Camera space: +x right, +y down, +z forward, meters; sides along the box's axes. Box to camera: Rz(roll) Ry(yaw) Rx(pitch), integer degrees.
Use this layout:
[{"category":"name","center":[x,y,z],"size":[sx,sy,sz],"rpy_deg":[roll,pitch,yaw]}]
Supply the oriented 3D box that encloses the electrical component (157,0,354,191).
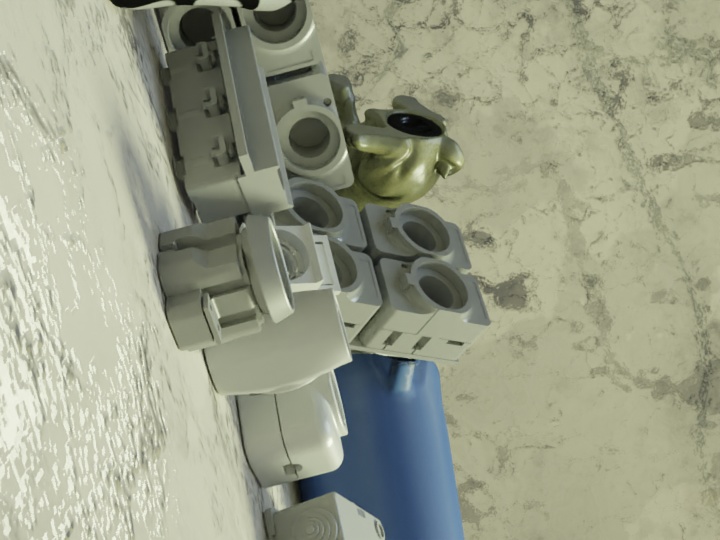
[{"category":"electrical component","center":[-0.077,-0.142,0.801],"size":[0.060,0.105,0.186],"rpy_deg":[-103,178,-68]}]

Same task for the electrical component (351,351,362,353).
[{"category":"electrical component","center":[-0.019,0.123,0.980],"size":[0.059,0.054,0.095],"rpy_deg":[-103,-158,-72]}]

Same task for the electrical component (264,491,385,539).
[{"category":"electrical component","center":[-0.013,0.190,0.660],"size":[0.099,0.048,0.099],"rpy_deg":[49,22,-57]}]

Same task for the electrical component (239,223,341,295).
[{"category":"electrical component","center":[-0.058,0.004,0.683],"size":[0.063,0.081,0.042],"rpy_deg":[128,-46,-53]}]

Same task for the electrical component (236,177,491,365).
[{"category":"electrical component","center":[0.000,0.000,0.809],"size":[0.060,0.186,0.105],"rpy_deg":[-52,-141,39]}]

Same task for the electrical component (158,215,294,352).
[{"category":"electrical component","center":[-0.068,0.004,0.554],"size":[0.078,0.057,0.058],"rpy_deg":[-103,179,-57]}]

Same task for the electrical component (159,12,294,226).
[{"category":"electrical component","center":[-0.088,-0.093,0.695],"size":[0.078,0.063,0.121],"rpy_deg":[74,1,-57]}]

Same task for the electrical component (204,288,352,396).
[{"category":"electrical component","center":[-0.048,0.036,0.628],"size":[0.079,0.077,0.044],"rpy_deg":[-103,178,-72]}]

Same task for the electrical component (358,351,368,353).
[{"category":"electrical component","center":[-0.012,0.034,1.052],"size":[0.150,0.061,0.089],"rpy_deg":[38,-9,30]}]

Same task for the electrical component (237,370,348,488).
[{"category":"electrical component","center":[-0.044,0.083,0.684],"size":[0.053,0.059,0.095],"rpy_deg":[74,1,-52]}]
